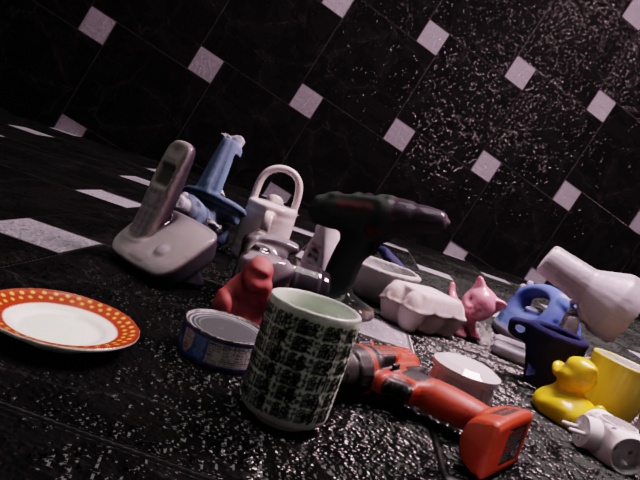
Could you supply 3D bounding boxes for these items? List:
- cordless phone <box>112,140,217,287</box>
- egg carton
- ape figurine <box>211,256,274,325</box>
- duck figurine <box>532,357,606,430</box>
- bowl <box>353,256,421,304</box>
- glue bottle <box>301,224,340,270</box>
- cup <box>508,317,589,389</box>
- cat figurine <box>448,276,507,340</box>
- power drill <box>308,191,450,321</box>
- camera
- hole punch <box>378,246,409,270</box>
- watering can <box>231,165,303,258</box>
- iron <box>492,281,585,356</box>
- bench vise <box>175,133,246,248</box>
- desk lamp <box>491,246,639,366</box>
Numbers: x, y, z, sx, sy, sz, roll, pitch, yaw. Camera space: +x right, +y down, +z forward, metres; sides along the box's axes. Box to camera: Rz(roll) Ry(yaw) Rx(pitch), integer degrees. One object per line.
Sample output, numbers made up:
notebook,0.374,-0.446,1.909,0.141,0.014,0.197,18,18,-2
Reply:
cordless phone,-0.195,-0.039,0.777,0.147,0.185,0.094,23,8,35
egg carton,0.179,0.121,1.006,0.151,0.069,0.107,13,8,-38
ape figurine,-0.081,0.063,0.663,0.078,0.092,0.076,17,7,-11
duck figurine,0.332,0.196,0.743,0.078,0.086,0.104,16,7,-21
bowl,0.108,0.080,1.121,0.167,0.075,0.167,18,7,-2
glue bottle,0.010,0.004,1.043,0.037,0.173,0.077,13,9,-39
cup,0.335,0.176,0.875,0.117,0.095,0.092,21,7,19
cat figurine,0.279,0.121,1.071,0.067,0.118,0.127,14,8,-33
power drill,0.075,0.020,0.941,0.229,0.208,0.076,21,7,20
camera,-0.051,0.051,0.804,0.137,0.101,0.143,17,7,-12
hole punch,0.169,0.071,1.292,0.101,0.091,0.108,18,7,-9
watering can,-0.098,-0.052,1.112,0.101,0.194,0.172,15,7,-27
iron,0.445,0.150,1.187,0.119,0.141,0.258,17,7,-13
bench vise,-0.182,-0.080,0.995,0.121,0.220,0.207,18,7,-7
desk lamp,0.432,0.131,0.992,0.202,0.213,0.118,21,7,17
